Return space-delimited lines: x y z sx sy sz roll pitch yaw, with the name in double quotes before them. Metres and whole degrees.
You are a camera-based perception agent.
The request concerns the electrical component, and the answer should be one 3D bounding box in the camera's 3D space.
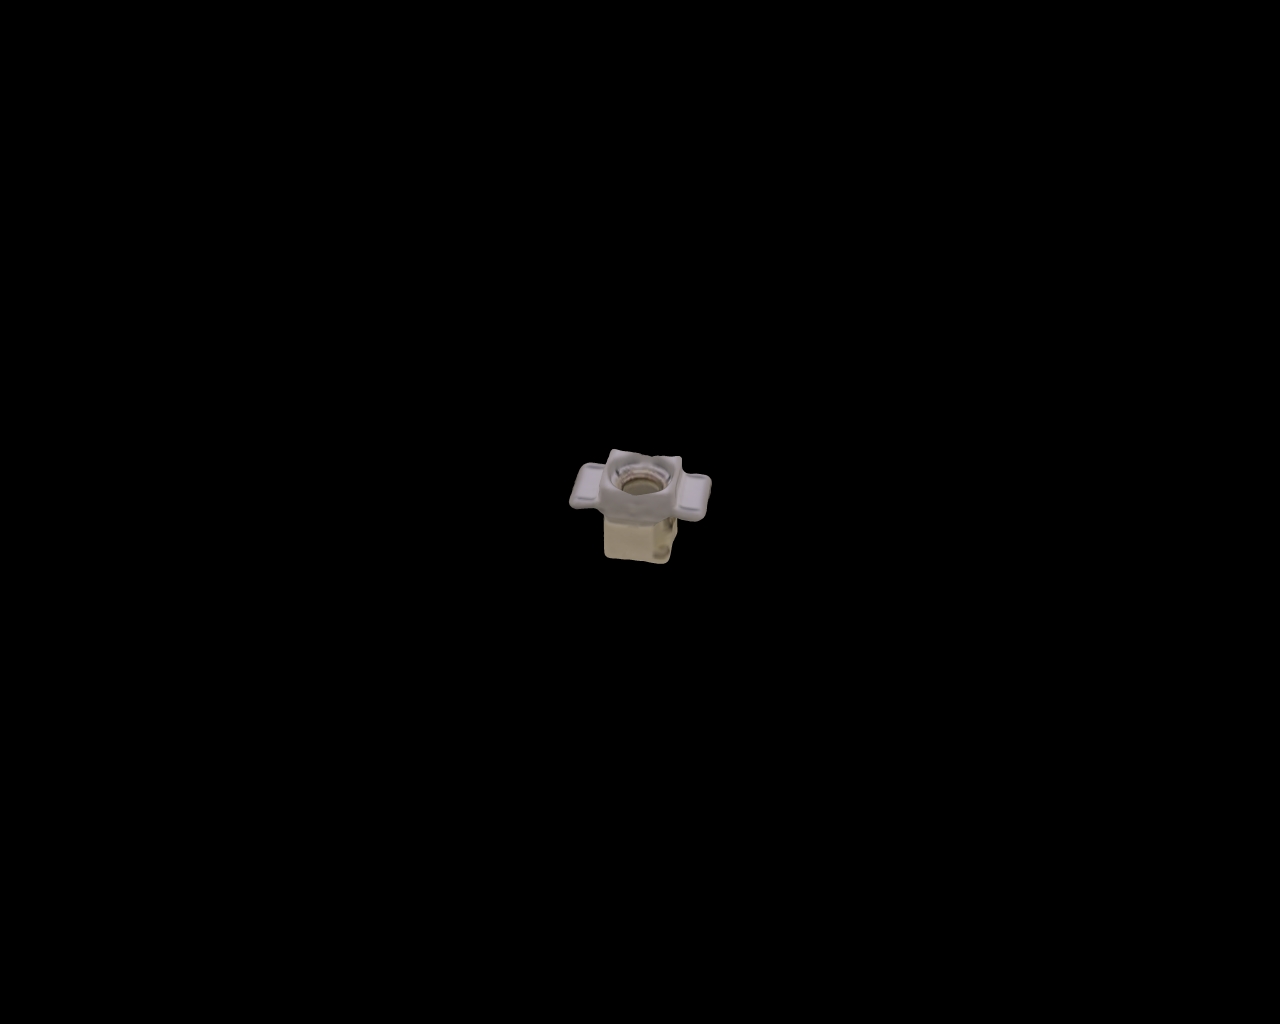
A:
"electrical component" 0.001 -0.003 0.650 0.081 0.063 0.042 7 40 9
